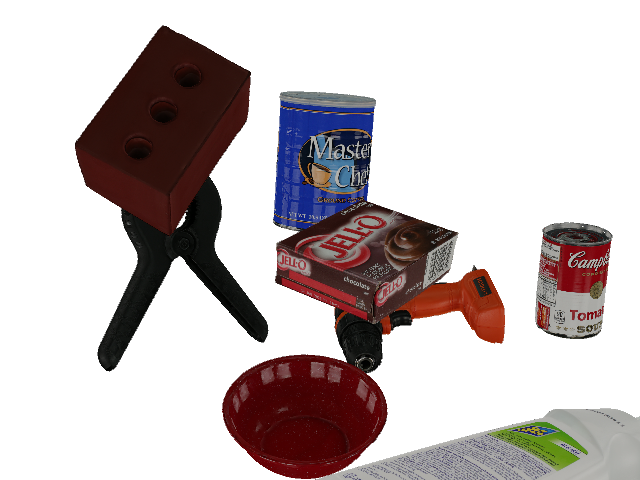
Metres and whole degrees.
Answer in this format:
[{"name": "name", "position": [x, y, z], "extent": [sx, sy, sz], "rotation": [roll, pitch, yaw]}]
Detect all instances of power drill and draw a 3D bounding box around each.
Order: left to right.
[{"name": "power drill", "position": [0.109, 0.086, 1.205], "extent": [0.187, 0.057, 0.184], "rotation": [-3, 27, -3]}]

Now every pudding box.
[{"name": "pudding box", "position": [0.035, 0.013, 0.789], "extent": [0.090, 0.039, 0.113], "rotation": [22, 29, 30]}]

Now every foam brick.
[{"name": "foam brick", "position": [-0.076, -0.053, 0.523], "extent": [0.053, 0.078, 0.051], "rotation": [29, -19, 5]}]

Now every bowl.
[{"name": "bowl", "position": [-0.015, 0.183, 1.055], "extent": [0.162, 0.055, 0.162], "rotation": [0, 33, 0]}]

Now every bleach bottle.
[{"name": "bleach bottle", "position": [0.112, 0.144, 0.596], "extent": [0.250, 0.068, 0.103], "rotation": [-10, 21, -31]}]

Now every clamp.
[{"name": "clamp", "position": [-0.120, 0.008, 0.955], "extent": [0.164, 0.210, 0.036], "rotation": [1, -1, -34]}]

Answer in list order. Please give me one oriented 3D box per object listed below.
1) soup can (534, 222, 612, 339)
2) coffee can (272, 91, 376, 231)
[{"name": "soup can", "position": [0.254, 0.040, 1.076], "extent": [0.068, 0.102, 0.068], "rotation": [1, 18, -1]}, {"name": "coffee can", "position": [0.003, -0.085, 1.148], "extent": [0.103, 0.140, 0.103], "rotation": [4, 12, -1]}]
